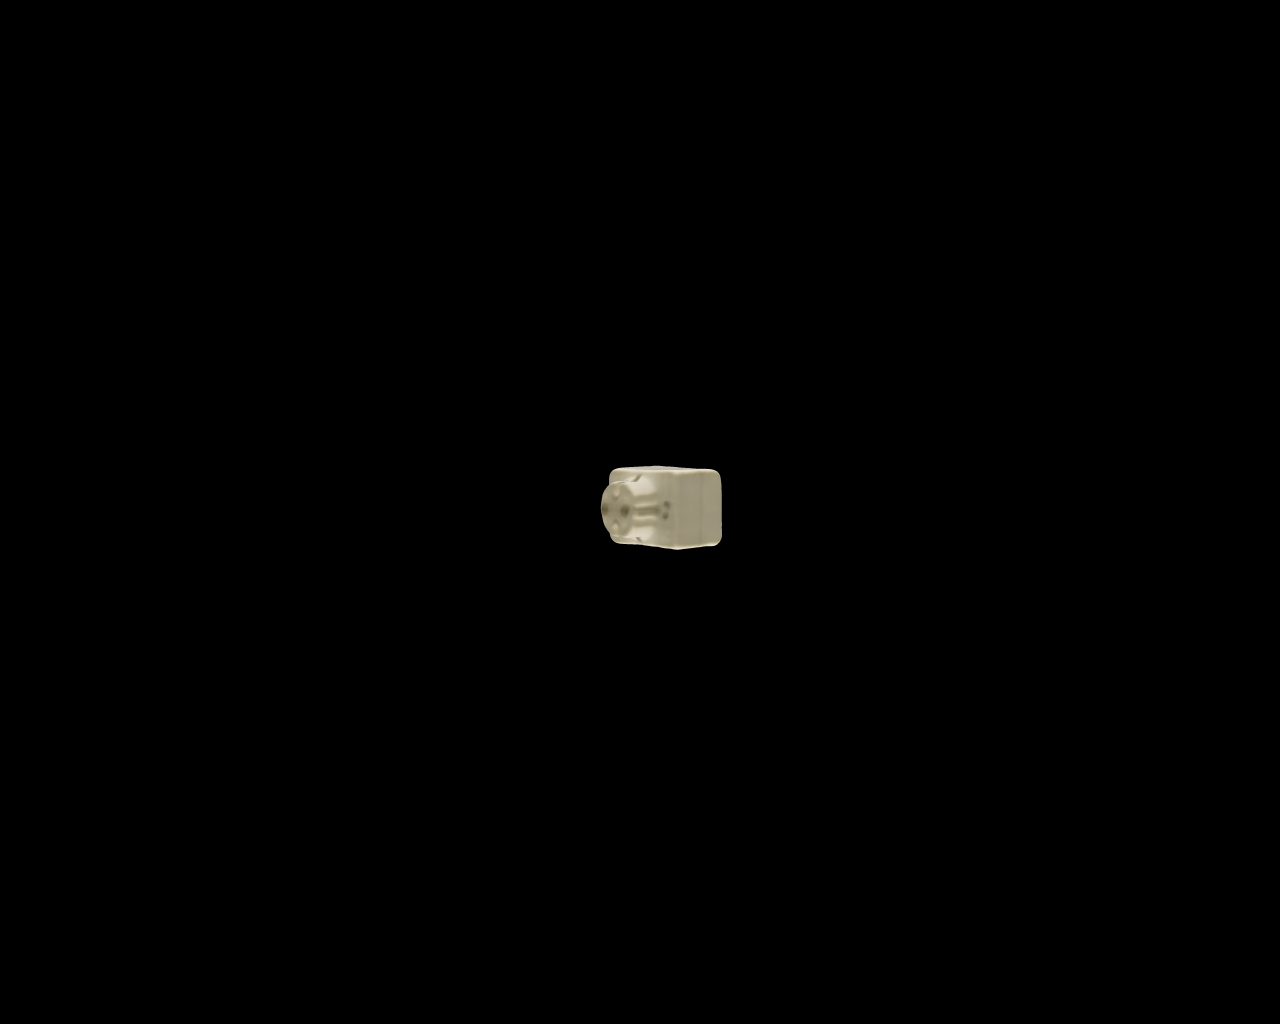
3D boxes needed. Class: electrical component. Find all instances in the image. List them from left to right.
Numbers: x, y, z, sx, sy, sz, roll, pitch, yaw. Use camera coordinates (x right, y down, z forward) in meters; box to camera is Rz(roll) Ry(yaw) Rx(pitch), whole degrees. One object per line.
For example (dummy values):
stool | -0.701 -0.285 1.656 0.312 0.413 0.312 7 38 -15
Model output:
electrical component | 0.001 -0.003 0.650 0.077 0.047 0.066 -4 6 -39
